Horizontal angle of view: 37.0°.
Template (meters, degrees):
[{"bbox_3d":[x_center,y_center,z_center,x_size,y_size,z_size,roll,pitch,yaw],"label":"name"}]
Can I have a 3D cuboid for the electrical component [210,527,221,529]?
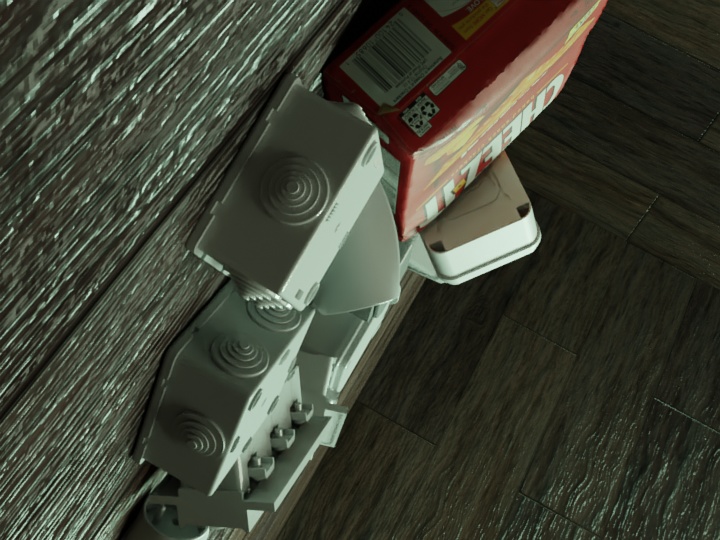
[{"bbox_3d":[-0.094,0.144,0.814,0.079,0.043,0.077,-55,172,-49],"label":"electrical component"}]

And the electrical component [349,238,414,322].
[{"bbox_3d":[0.000,0.000,0.864,0.061,0.062,0.096,-60,175,-13],"label":"electrical component"}]

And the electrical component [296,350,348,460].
[{"bbox_3d":[-0.052,0.112,0.901,0.121,0.079,0.063,106,-3,-68],"label":"electrical component"}]

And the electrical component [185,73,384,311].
[{"bbox_3d":[-0.030,-0.031,0.496,0.099,0.048,0.099,-60,173,-5],"label":"electrical component"}]

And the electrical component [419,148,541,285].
[{"bbox_3d":[0.071,-0.055,0.760,0.078,0.113,0.057,-23,152,4],"label":"electrical component"}]

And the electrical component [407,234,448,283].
[{"bbox_3d":[0.063,-0.054,0.986,0.108,0.056,0.109,-61,-155,-1],"label":"electrical component"}]

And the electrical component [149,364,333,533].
[{"bbox_3d":[-0.073,0.106,0.679,0.121,0.079,0.063,-49,137,-68],"label":"electrical component"}]

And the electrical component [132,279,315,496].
[{"bbox_3d":[-0.071,0.059,0.574,0.099,0.048,0.099,-55,171,-52],"label":"electrical component"}]

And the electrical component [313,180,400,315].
[{"bbox_3d":[-0.020,-0.016,0.596,0.043,0.077,0.079,-16,-175,-39],"label":"electrical component"}]

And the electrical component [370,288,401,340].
[{"bbox_3d":[0.006,0.030,1.101,0.057,0.058,0.078,-56,173,-25],"label":"electrical component"}]

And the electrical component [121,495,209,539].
[{"bbox_3d":[-0.123,0.174,0.695,0.077,0.044,0.079,-64,174,26],"label":"electrical component"}]

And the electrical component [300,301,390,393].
[{"bbox_3d":[-0.018,0.048,0.972,0.108,0.056,0.108,-59,174,-22],"label":"electrical component"}]
